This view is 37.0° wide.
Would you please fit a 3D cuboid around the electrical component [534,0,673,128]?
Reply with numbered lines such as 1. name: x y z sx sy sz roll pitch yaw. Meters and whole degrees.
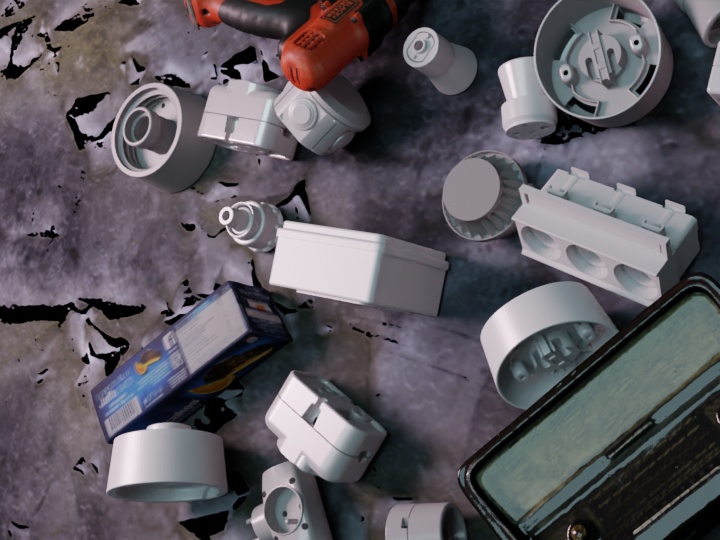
1. electrical component: 0.189 -0.161 0.829 0.099 0.064 0.099 -8 75 33

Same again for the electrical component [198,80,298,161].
1. electrical component: -0.103 -0.145 1.031 0.095 0.054 0.059 14 88 36

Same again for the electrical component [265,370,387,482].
1. electrical component: -0.032 0.137 0.921 0.095 0.054 0.059 37 101 34

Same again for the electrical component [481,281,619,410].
1. electrical component: 0.141 0.056 0.797 0.099 0.099 0.064 -37 55 22

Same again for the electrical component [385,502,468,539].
1. electrical component: 0.054 0.210 0.847 0.047 0.055 0.055 -13 72 28

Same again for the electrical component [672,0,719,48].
1. electrical component: 0.259 -0.204 0.807 0.044 0.044 0.065 -42 55 19

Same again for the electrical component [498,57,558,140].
1. electrical component: 0.136 -0.139 0.872 0.045 0.045 0.055 -11 74 32

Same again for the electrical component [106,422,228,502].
1. electrical component: -0.175 0.173 0.980 0.108 0.108 0.060 -16 65 31

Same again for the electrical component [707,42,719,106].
1. electrical component: 0.286 -0.150 0.760 0.047 0.066 0.076 13 87 35

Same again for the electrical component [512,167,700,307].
1. electrical component: 0.184 -0.026 0.799 0.121 0.078 0.063 26 65 35

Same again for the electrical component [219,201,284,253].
1. electrical component: -0.105 -0.044 1.005 0.048 0.062 0.048 -8 75 33

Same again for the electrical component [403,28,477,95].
1. electrical component: 0.066 -0.180 0.917 0.044 0.065 0.044 -8 76 32

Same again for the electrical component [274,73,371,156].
1. electrical component: -0.034 -0.146 0.969 0.051 0.080 0.080 -43 59 25

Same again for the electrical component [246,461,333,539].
1. electrical component: -0.067 0.214 0.933 0.079 0.044 0.077 -30 64 26

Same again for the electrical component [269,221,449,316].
1. electrical component: 0.000 0.000 0.896 0.109 0.109 0.056 10 88 35

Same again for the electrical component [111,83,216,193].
1. electrical component: -0.206 -0.138 1.095 0.108 0.060 0.108 -8 75 33
